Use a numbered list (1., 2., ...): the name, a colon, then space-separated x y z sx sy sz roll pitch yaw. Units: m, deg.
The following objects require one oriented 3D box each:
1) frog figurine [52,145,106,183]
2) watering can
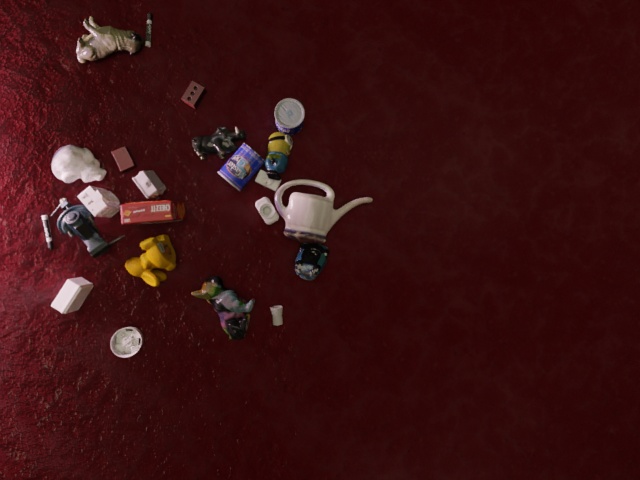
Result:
1. frog figurine: -0.826 -0.248 1.764 0.160 0.120 0.139 32 69 8
2. watering can: 0.006 -0.092 1.821 0.347 0.104 0.225 11 87 -6
